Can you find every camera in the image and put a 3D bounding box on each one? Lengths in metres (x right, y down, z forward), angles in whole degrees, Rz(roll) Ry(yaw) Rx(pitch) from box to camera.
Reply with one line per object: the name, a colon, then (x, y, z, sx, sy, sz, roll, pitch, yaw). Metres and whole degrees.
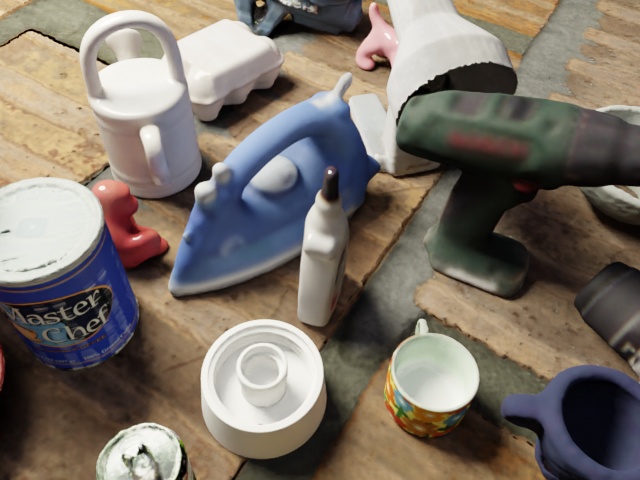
camera: (0.313, 0.071, 0.509, 0.143, 0.101, 0.136, -27, 58, -23)

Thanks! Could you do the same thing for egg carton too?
egg carton: (-0.126, -0.220, 0.730, 0.107, 0.069, 0.150, 37, 58, 23)

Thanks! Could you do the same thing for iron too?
iron: (-0.051, -0.059, 0.562, 0.118, 0.141, 0.259, 37, 58, 23)

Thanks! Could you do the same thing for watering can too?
watering can: (-0.188, -0.148, 0.590, 0.101, 0.194, 0.172, -35, 61, -27)

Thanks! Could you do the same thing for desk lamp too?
desk lamp: (0.105, -0.168, 0.613, 0.118, 0.213, 0.203, -10, 53, -11)

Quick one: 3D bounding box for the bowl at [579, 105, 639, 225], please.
bowl: (0.354, -0.072, 0.642, 0.167, 0.075, 0.167, 2, 52, -2)

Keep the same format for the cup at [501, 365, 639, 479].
cup: (0.190, 0.154, 0.440, 0.117, 0.095, 0.092, 11, 52, 5)

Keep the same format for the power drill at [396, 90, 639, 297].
power drill: (0.175, -0.042, 0.521, 0.229, 0.208, 0.076, 21, 54, 13)

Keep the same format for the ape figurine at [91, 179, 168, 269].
ape figurine: (-0.194, -0.020, 0.554, 0.076, 0.092, 0.077, -19, 55, -18)

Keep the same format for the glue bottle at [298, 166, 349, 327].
glue bottle: (0.005, 0.002, 0.498, 0.037, 0.173, 0.078, 11, 52, 6)

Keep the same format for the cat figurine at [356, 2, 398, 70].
cat figurine: (0.116, -0.272, 0.757, 0.127, 0.118, 0.067, 29, 56, 18)

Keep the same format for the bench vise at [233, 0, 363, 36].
bench vise: (-0.038, -0.376, 0.763, 0.208, 0.220, 0.121, -13, 54, -13)
